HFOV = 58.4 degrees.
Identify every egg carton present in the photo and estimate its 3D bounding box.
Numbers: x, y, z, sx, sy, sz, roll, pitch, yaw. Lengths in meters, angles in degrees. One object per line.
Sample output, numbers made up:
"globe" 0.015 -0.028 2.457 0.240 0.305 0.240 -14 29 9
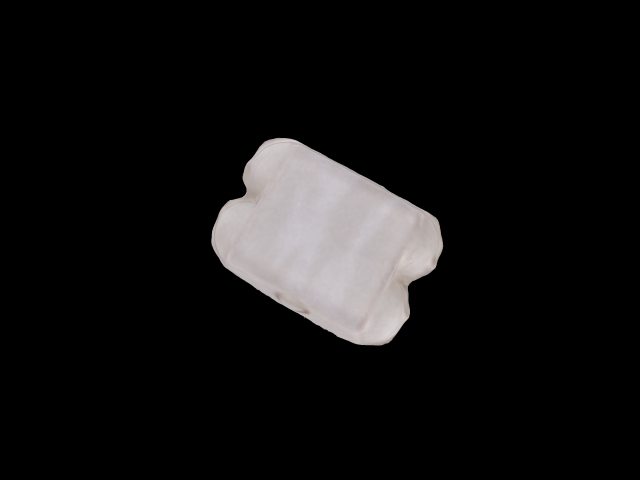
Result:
"egg carton" 0.004 0.001 0.400 0.150 0.069 0.107 28 83 4
